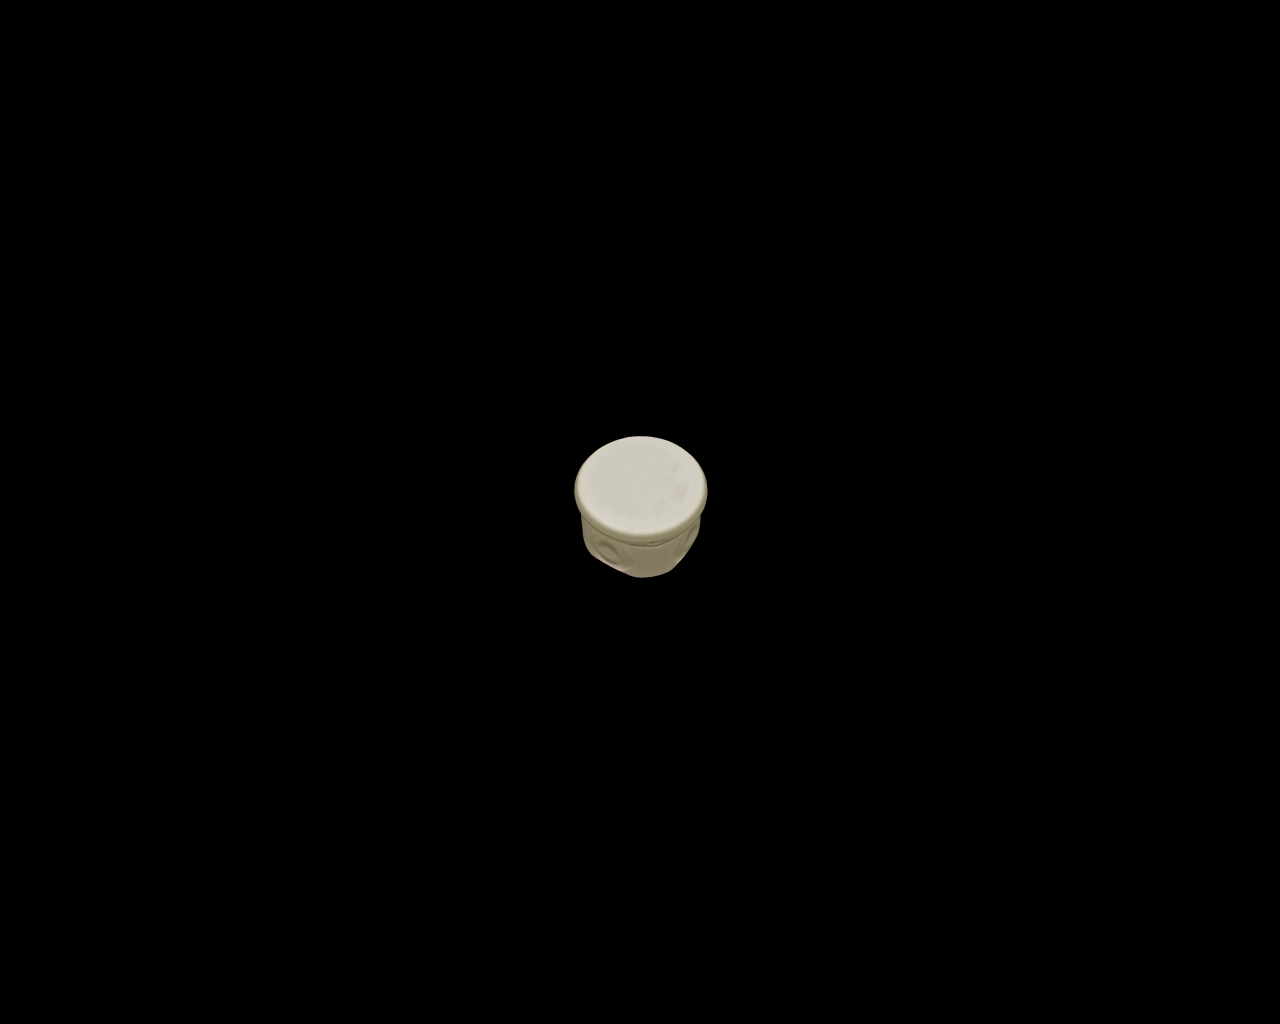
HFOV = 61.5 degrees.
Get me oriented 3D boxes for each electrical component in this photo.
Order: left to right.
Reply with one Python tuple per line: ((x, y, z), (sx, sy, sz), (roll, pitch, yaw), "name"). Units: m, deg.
((0.001, -0.003, 0.650), (0.080, 0.080, 0.050), (0, -38, 0), "electrical component")
